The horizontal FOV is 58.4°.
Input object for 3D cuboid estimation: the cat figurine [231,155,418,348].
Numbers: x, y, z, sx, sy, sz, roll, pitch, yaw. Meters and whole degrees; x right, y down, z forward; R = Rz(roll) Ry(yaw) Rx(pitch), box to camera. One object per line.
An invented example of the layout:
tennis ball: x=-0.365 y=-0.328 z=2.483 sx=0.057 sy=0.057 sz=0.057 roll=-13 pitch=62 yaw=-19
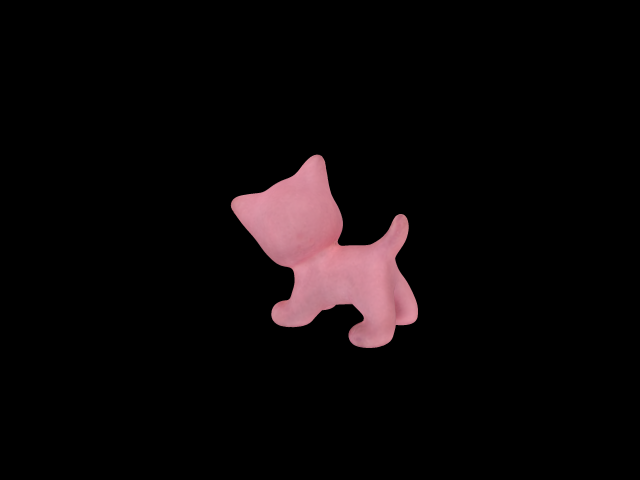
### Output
cat figurine: x=0.004 y=0.001 z=0.400 sx=0.127 sy=0.118 sz=0.067 roll=8 pitch=18 yaw=27
